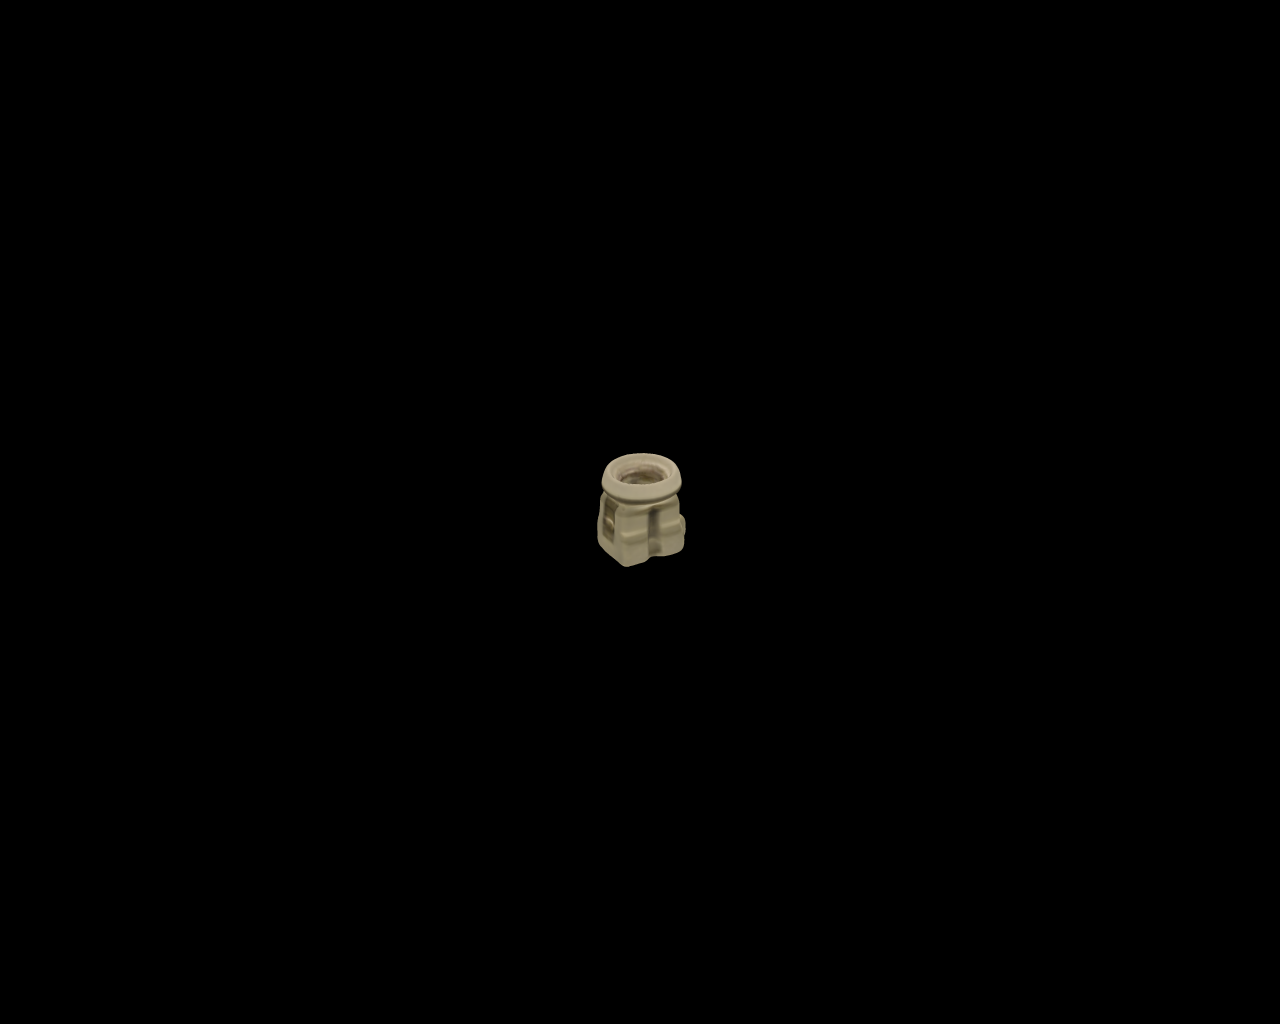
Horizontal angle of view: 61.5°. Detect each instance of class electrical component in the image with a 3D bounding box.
[{"bbox_3d":[0.001,-0.003,0.650,0.066,0.055,0.048,-16,32,-27],"label":"electrical component"}]
